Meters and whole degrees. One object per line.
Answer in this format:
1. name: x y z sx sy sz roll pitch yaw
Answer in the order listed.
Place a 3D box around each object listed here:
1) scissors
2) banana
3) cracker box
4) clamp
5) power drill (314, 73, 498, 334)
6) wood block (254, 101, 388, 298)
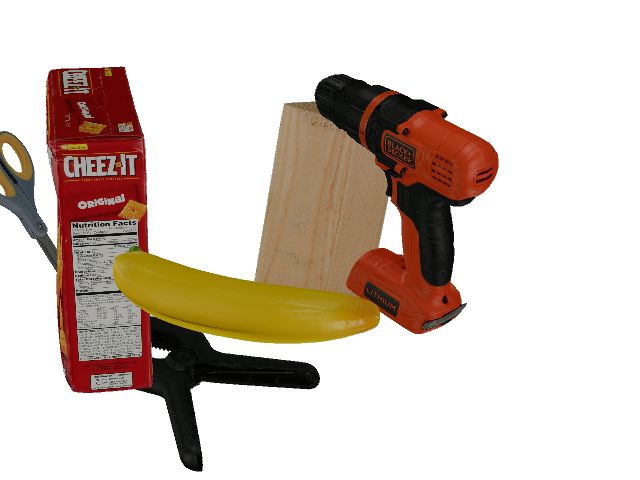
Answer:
1. scissors: -0.284 -0.029 1.074 0.016 0.201 0.096 -24 28 25
2. banana: -0.062 0.033 0.679 0.198 0.037 0.069 15 33 25
3. cracker box: -0.178 -0.011 0.849 0.072 0.214 0.164 -4 27 -14
4. clamp: -0.116 0.119 0.994 0.164 0.036 0.210 -24 42 -37
5. power drill: 0.060 -0.031 0.872 0.057 0.188 0.185 -25 41 -30
6. wood block: 0.005 -0.028 1.064 0.090 0.206 0.090 20 19 30
